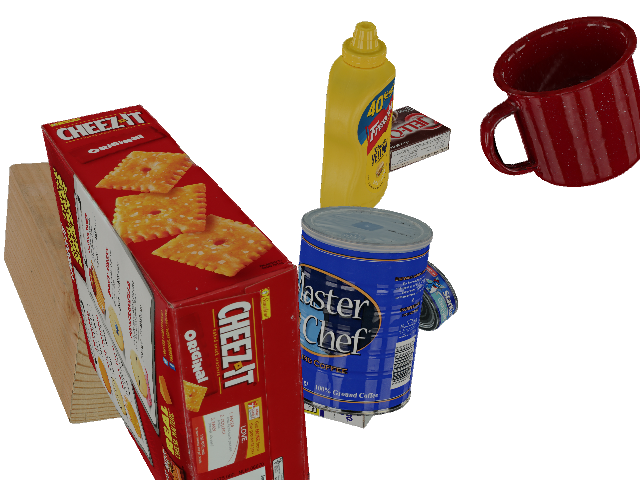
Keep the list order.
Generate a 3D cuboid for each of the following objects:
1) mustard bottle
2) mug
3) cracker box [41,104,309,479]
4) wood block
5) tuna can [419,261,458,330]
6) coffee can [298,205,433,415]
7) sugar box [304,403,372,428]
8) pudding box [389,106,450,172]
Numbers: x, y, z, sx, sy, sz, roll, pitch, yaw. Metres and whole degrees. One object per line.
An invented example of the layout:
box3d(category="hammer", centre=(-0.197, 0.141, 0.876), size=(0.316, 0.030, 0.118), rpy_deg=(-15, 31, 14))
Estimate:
box3d(category="mustard bottle", centre=(0.038, -0.120, 1.025), size=(0.058, 0.192, 0.096), rpy_deg=(21, 42, 22))
box3d(category="mug", centre=(0.160, -0.084, 0.709), size=(0.117, 0.081, 0.093), rpy_deg=(-30, 34, -7))
box3d(category="cracker box", centre=(-0.082, 0.040, 0.591), size=(0.072, 0.164, 0.214), rpy_deg=(-16, 34, -22))
box3d(category="wood block", centre=(-0.164, 0.029, 0.785), size=(0.090, 0.091, 0.206), rpy_deg=(-3, 32, -29))
box3d(category="tuna can", centre=(0.113, 0.061, 1.214), size=(0.033, 0.086, 0.086), rpy_deg=(-39, 18, -25))
box3d(category="coffee can", centre=(0.030, 0.053, 0.848), size=(0.103, 0.140, 0.103), rpy_deg=(5, 17, -2))
box3d(category="sugar box", centre=(-0.022, 0.122, 1.034), size=(0.176, 0.048, 0.093), rpy_deg=(8, 25, 21))
box3d(category="pudding box", centre=(0.109, -0.141, 1.475), size=(0.113, 0.039, 0.090), rpy_deg=(-24, 40, -30))
